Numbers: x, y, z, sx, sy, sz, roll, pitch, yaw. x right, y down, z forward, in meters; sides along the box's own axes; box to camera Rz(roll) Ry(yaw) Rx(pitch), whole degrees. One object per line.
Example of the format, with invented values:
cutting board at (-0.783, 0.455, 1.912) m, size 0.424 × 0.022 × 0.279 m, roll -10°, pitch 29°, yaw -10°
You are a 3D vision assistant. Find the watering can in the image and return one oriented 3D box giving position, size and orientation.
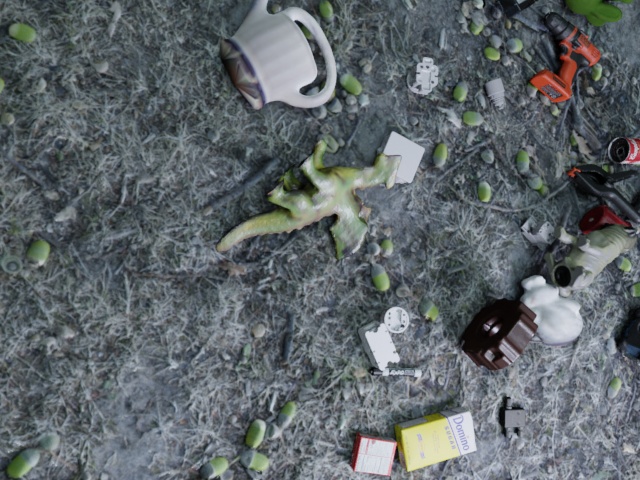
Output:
watering can at (-0.108, -0.420, 1.068) m, size 0.226 × 0.104 × 0.346 m, roll -32°, pitch 97°, yaw -15°

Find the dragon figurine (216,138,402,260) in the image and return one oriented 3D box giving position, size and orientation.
dragon figurine at (0.003, -0.055, 1.087) m, size 0.410 × 0.123 × 0.241 m, roll -44°, pitch 106°, yaw 0°

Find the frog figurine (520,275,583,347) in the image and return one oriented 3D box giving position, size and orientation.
frog figurine at (0.543, 0.162, 1.213) m, size 0.137 × 0.124 × 0.158 m, roll -10°, pitch 102°, yaw 3°
